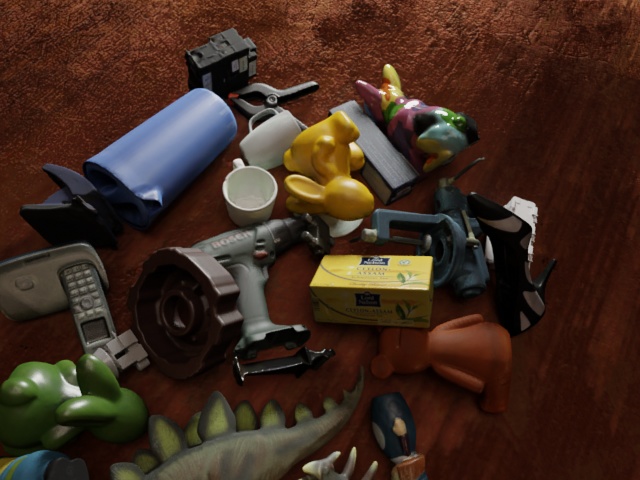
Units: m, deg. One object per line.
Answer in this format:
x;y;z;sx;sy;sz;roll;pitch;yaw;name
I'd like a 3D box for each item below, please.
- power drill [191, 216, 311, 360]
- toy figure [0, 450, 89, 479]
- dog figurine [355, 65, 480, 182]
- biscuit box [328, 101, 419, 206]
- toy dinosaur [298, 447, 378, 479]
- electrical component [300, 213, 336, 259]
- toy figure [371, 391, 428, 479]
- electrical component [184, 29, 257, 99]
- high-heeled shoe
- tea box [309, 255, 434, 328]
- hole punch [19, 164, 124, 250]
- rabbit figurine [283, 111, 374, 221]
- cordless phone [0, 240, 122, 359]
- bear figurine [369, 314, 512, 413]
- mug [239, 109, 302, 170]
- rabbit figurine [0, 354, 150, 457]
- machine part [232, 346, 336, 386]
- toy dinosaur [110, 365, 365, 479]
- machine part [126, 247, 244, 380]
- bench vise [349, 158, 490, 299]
-0.083;0.064;0.813;0.232;0.086;0.207;-11;68;-23;power drill
-0.342;0.286;0.620;0.180;0.082;0.089;-26;28;22;toy figure
0.162;-0.222;0.956;0.108;0.191;0.219;-35;87;-17;dog figurine
0.090;-0.160;0.972;0.063;0.059;0.203;-28;70;-20;biscuit box
0.092;0.436;0.622;0.192;0.131;0.405;-35;78;-23;toy dinosaur
-0.002;-0.003;0.853;0.021;0.094;0.063;-18;55;23;electrical component
0.112;0.287;0.731;0.058;0.064;0.154;-24;67;19;toy figure
-0.178;-0.317;0.987;0.134;0.114;0.058;-31;74;-22;electrical component
0.270;0.042;0.819;0.248;0.086;0.145;35;91;-24;high-heeled shoe
0.079;0.072;0.790;0.170;0.068;0.098;-1;28;15;tea box
-0.363;-0.050;0.811;0.116;0.142;0.092;3;57;6;hole punch
0.018;-0.101;0.870;0.162;0.121;0.173;-22;66;-14;rabbit figurine
-0.367;0.103;0.760;0.147;0.089;0.184;-18;84;-18;cordless phone
0.175;0.174;0.786;0.196;0.131;0.120;-3;50;12;bear figurine
-0.091;-0.176;0.942;0.107;0.080;0.109;-31;77;-7;mug
-0.298;0.203;0.676;0.170;0.159;0.121;13;50;-12;rabbit figurine
-0.054;0.175;0.749;0.139;0.084;0.039;-3;71;-24;machine part
-0.119;0.295;0.671;0.471;0.105;0.199;-14;60;-25;toy dinosaur
-0.186;0.097;0.740;0.179;0.179;0.056;48;24;17;machine part
0.177;-0.017;0.867;0.240;0.129;0.223;6;71;-20;bench vise
